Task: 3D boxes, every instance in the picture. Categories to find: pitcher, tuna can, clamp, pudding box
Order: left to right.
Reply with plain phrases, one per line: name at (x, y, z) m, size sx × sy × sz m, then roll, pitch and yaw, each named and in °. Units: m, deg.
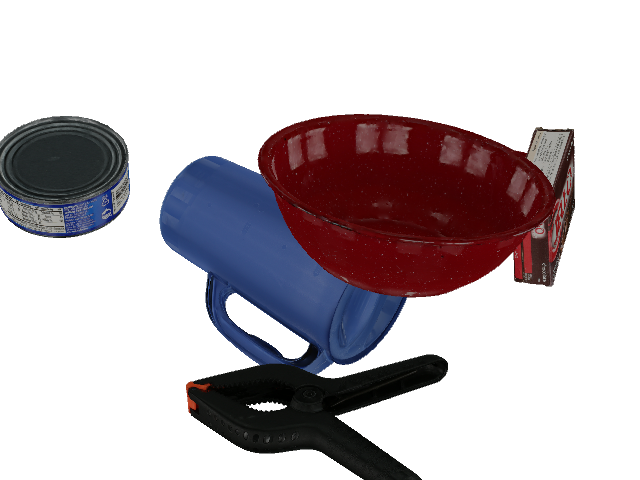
tuna can at (-0.166, -0.041, 0.689) m, size 0.086 × 0.034 × 0.086 m, roll 3°, pitch 44°, yaw -3°
pitcher at (-0.045, 0.018, 1.038) m, size 0.243 × 0.145 × 0.148 m, roll 28°, pitch 30°, yaw 29°
clamp at (-0.001, 0.130, 0.845) m, size 0.210 × 0.036 × 0.164 m, roll 8°, pitch 30°, yaw 17°
pudding box at (0.194, -0.031, 0.927) m, size 0.039 × 0.090 × 0.113 m, roll 6°, pitch 44°, yaw 19°

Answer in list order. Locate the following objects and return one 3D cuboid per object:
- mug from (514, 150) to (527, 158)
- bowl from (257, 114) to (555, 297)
mug at (0.209, -0.055, 1.220) m, size 0.117 × 0.081 × 0.093 m, roll -22°, pitch 27°, yaw -35°
bowl at (0.044, -0.015, 0.588) m, size 0.162 × 0.055 × 0.162 m, roll 6°, pitch 27°, yaw -3°
